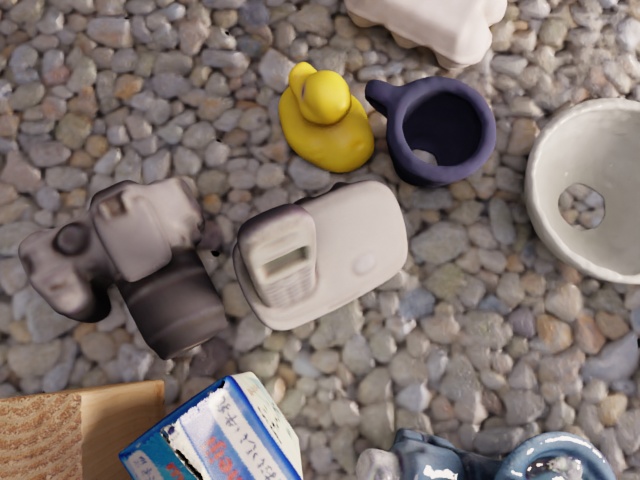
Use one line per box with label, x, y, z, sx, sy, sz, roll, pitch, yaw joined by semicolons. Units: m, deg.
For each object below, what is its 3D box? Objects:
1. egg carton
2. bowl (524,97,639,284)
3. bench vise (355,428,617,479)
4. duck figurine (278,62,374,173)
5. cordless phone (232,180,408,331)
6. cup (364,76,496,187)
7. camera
egg carton;0.102;-0.234;0.551;0.150;0.069;0.107;25;78;1
bowl;0.256;-0.038;0.519;0.167;0.074;0.167;1;78;-4
bench vise;0.133;0.198;0.389;0.207;0.219;0.121;-2;79;-4
duck figurine;0.008;-0.114;0.511;0.077;0.086;0.104;-41;84;-10
cordless phone;0.004;0.002;0.437;0.147;0.185;0.094;-29;82;-9
cup;0.085;-0.090;0.508;0.117;0.095;0.092;32;78;3
camera;-0.147;0.032;0.463;0.143;0.101;0.137;-28;82;-9
